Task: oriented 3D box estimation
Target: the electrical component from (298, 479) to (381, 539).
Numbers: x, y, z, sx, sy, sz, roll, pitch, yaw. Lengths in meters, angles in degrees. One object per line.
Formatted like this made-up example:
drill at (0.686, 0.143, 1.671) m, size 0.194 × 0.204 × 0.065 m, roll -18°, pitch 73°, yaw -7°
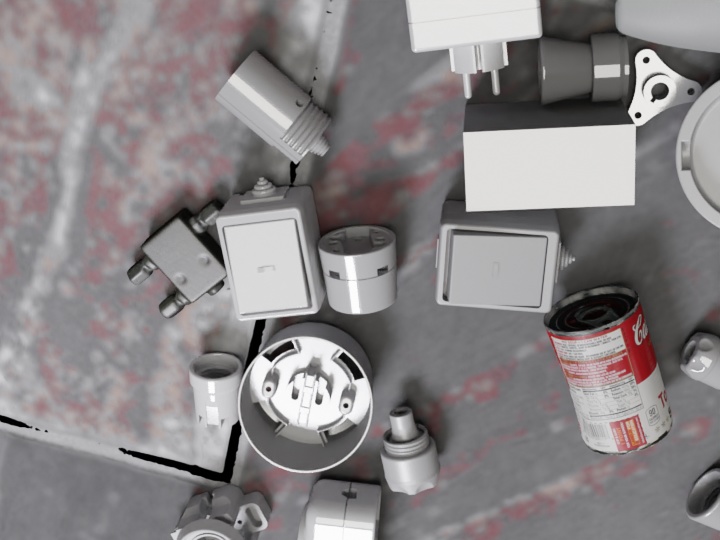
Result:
electrical component at (-0.017, 0.216, 0.849) m, size 0.059 × 0.053 × 0.095 m, roll 5°, pitch 111°, yaw 5°

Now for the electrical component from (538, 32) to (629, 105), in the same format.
electrical component at (0.145, -0.131, 0.703) m, size 0.055 × 0.045 × 0.045 m, roll -2°, pitch 111°, yaw 7°

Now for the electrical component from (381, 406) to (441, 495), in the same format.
electrical component at (0.036, 0.135, 0.818) m, size 0.043 × 0.043 × 0.062 m, roll -9°, pitch 108°, yaw 10°

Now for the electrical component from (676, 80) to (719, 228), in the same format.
electrical component at (0.261, -0.076, 0.697) m, size 0.108 × 0.060 × 0.108 m, roll 2°, pitch 96°, yaw 17°

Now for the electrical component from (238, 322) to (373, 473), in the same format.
electrical component at (-0.038, 0.091, 0.798) m, size 0.099 × 0.064 × 0.099 m, roll 2°, pitch 111°, yaw 6°

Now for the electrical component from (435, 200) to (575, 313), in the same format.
electrical component at (0.101, -0.008, 0.746) m, size 0.096 × 0.061 × 0.061 m, roll 4°, pitch 111°, yaw 5°

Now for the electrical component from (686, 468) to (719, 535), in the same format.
electrical component at (0.280, 0.182, 0.806) m, size 0.055 × 0.045 × 0.045 m, roll 35°, pitch 111°, yaw -8°

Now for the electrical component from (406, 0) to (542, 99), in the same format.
electrical component at (0.076, -0.150, 0.702) m, size 0.083 × 0.047 × 0.075 m, roll -5°, pitch 110°, yaw 9°

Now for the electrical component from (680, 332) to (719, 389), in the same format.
electrical component at (0.263, 0.070, 0.771) m, size 0.061 × 0.035 × 0.035 m, roll 25°, pitch 112°, yaw -6°

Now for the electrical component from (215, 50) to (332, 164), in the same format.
electrical component at (-0.054, -0.107, 0.736) m, size 0.081 × 0.043 × 0.043 m, roll 39°, pitch 110°, yaw -9°

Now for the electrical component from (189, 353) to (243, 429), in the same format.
electrical component at (-0.109, 0.092, 0.822) m, size 0.040 × 0.040 × 0.046 m, roll 4°, pitch 118°, yaw 5°

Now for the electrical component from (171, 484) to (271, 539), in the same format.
electrical component at (-0.114, 0.213, 0.858) m, size 0.078 × 0.057 × 0.058 m, roll -21°, pitch 107°, yaw 14°

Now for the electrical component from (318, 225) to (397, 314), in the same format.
electrical component at (0.000, 0.000, 0.765) m, size 0.055 × 0.055 × 0.047 m, roll -3°, pitch 114°, yaw 8°

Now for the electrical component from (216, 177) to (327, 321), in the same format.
electrical component at (-0.063, -0.017, 0.762) m, size 0.062 × 0.061 × 0.096 m, roll -6°, pitch 110°, yaw 9°
